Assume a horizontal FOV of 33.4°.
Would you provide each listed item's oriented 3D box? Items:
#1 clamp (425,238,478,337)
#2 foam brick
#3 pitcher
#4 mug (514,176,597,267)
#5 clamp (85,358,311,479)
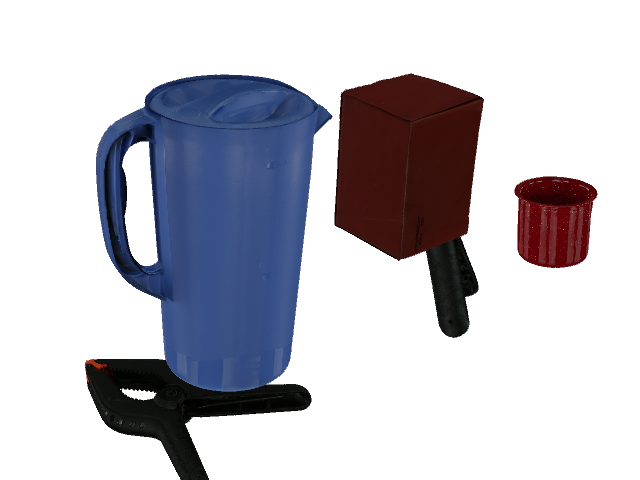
[{"bbox_3d":[0.100,-0.004,0.902,0.039,0.171,0.120,-17,20,11],"label":"clamp"},{"bbox_3d":[0.043,-0.039,0.543,0.052,0.078,0.051,-20,36,-36],"label":"foam brick"},{"bbox_3d":[-0.083,-0.003,0.858,0.149,0.243,0.144,11,26,15],"label":"pitcher"},{"bbox_3d":[0.279,-0.024,1.244,0.093,0.081,0.117,20,33,40],"label":"mug"},{"bbox_3d":[-0.124,0.150,0.975,0.210,0.036,0.164,22,36,32],"label":"clamp"}]
